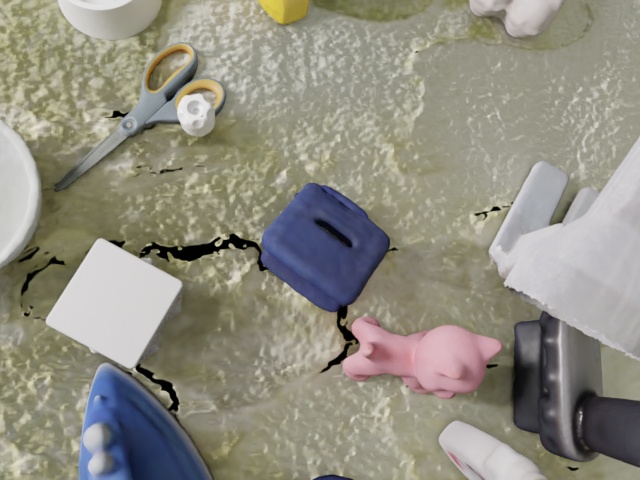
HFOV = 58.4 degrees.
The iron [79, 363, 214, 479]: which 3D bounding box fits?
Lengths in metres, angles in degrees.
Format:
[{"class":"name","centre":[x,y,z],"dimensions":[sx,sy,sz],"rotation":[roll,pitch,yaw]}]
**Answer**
[{"class":"iron","centre":[-0.147,0.223,0.458],"dimensions":[0.119,0.141,0.258],"rotation":[-22,83,-10]}]

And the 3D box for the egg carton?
[{"class":"egg carton","centre":[0.235,-0.304,0.643],"dimensions":[0.107,0.069,0.150],"rotation":[28,77,-1]}]

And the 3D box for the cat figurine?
[{"class":"cat figurine","centre":[0.093,0.107,0.523],"dimensions":[0.128,0.117,0.067],"rotation":[10,78,-5]}]

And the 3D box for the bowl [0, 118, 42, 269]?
[{"class":"bowl","centre":[-0.328,-0.033,0.517],"dimensions":[0.167,0.074,0.167],"rotation":[1,79,-7]}]

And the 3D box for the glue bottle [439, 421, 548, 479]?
[{"class":"glue bottle","centre":[0.159,0.198,0.486],"dimensions":[0.078,0.173,0.037],"rotation":[44,78,3]}]

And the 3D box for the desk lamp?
[{"class":"desk lamp","centre":[0.236,0.001,0.512],"dimensions":[0.118,0.213,0.203],"rotation":[30,77,-1]}]

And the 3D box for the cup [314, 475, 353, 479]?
[{"class":"cup","centre":[-0.006,0.242,0.497],"dimensions":[0.118,0.095,0.092],"rotation":[18,78,-4]}]

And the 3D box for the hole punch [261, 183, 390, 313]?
[{"class":"hole punch","centre":[0.005,0.002,0.545],"dimensions":[0.108,0.091,0.101],"rotation":[36,77,1]}]

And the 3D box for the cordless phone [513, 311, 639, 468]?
[{"class":"cordless phone","centre":[0.250,0.125,0.505],"dimensions":[0.094,0.185,0.147],"rotation":[1,79,-7]}]
